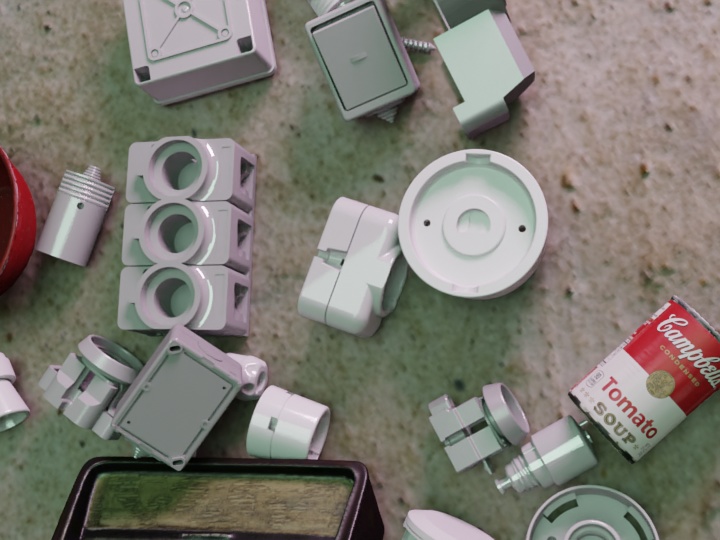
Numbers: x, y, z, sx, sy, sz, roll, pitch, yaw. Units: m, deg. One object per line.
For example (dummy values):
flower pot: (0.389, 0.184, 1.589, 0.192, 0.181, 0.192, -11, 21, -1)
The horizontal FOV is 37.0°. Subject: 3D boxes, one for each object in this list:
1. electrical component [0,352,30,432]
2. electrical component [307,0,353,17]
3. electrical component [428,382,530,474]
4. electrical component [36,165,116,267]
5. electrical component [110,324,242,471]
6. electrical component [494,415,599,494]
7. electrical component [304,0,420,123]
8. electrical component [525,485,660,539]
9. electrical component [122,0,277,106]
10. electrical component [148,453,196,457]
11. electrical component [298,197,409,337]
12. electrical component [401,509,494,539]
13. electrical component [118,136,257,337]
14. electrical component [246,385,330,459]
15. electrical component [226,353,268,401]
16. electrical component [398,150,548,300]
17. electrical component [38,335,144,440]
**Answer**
electrical component: (-0.302, 0.101, 0.883, 0.045, 0.045, 0.055, -30, 74, 8)
electrical component: (-0.028, -0.234, 0.869, 0.043, 0.043, 0.081, -35, 74, 7)
electrical component: (0.089, 0.113, 0.779, 0.055, 0.048, 0.066, -32, 74, 15)
electrical component: (-0.234, -0.047, 0.891, 0.043, 0.043, 0.081, 19, 86, 17)
electrical component: (-0.137, 0.096, 0.789, 0.062, 0.061, 0.096, 35, 95, -11)
electrical component: (0.132, 0.135, 0.765, 0.078, 0.040, 0.040, -31, 74, 8)
electrical component: (0.005, -0.157, 0.827, 0.062, 0.061, 0.096, -22, 99, 10)
electrical component: (0.161, 0.200, 0.747, 0.099, 0.064, 0.099, -5, 66, 10)
electrical component: (-0.133, -0.204, 0.884, 0.109, 0.056, 0.108, -13, 77, 12)
electrical component: (-0.146, 0.115, 0.842, 0.040, 0.040, 0.078, 1, 81, 15)
electrical component: (0.000, 0.000, 0.816, 0.059, 0.054, 0.095, 19, 86, 17)
electrical component: (0.062, 0.205, 0.752, 0.080, 0.080, 0.051, 25, 93, 17)
electrical component: (-0.137, -0.025, 0.852, 0.089, 0.062, 0.150, -1, 80, 15)
electrical component: (-0.053, 0.120, 0.810, 0.047, 0.055, 0.055, 16, 85, 13)
electrical component: (-0.105, 0.081, 0.840, 0.061, 0.035, 0.035, 9, 83, 19)
electrical component: (0.087, -0.029, 0.794, 0.108, 0.060, 0.108, -3, 80, 14)
electrical component: (-0.208, 0.089, 0.855, 0.078, 0.058, 0.057, 35, 93, 17)
